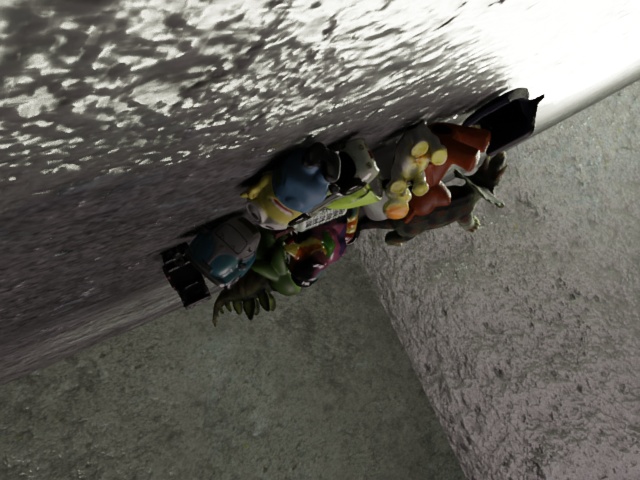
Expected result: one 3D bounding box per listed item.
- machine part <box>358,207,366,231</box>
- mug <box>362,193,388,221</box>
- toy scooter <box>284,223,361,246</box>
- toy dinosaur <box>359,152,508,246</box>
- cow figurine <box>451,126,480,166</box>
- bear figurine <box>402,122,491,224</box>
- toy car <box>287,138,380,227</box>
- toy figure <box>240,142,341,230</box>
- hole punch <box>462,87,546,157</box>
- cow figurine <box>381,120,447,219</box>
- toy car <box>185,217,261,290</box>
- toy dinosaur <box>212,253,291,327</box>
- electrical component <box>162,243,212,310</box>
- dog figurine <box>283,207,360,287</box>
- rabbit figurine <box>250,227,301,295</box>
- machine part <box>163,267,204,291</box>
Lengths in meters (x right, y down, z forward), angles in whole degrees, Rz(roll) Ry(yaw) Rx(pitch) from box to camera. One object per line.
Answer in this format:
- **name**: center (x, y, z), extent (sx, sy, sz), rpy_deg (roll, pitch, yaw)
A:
- **machine part**: center (0.094, -0.066, 1.278), extent (0.084, 0.039, 0.138), rpy_deg (-20, 143, 3)
- **mug**: center (0.112, -0.112, 1.114), extent (0.081, 0.110, 0.107), rpy_deg (-22, 134, 11)
- **toy scooter**: center (-0.003, -0.004, 1.224), extent (0.184, 0.075, 0.135), rpy_deg (-44, 134, 19)
- **toy dinosaur**: center (0.239, -0.069, 1.189), extent (0.405, 0.131, 0.192), rpy_deg (-19, 159, 4)
- **cow figurine**: center (0.275, -0.191, 1.155), extent (0.195, 0.085, 0.127), rpy_deg (-28, 171, -3)
- **bear figurine**: center (0.228, -0.117, 1.017), extent (0.120, 0.132, 0.195), rpy_deg (-46, 149, -46)
- **toy car**: center (-0.001, -0.084, 0.820), extent (0.202, 0.073, 0.056), rpy_deg (-28, 177, 37)
- **toy figure**: center (-0.034, -0.071, 0.735), extent (0.089, 0.082, 0.180), rpy_deg (-35, 180, -40)
- **hole punch**: center (0.350, -0.243, 1.043), extent (0.142, 0.092, 0.116), rpy_deg (-33, -157, 48)
- **cow figurine**: center (0.148, -0.120, 0.931), extent (0.068, 0.098, 0.167), rpy_deg (12, 129, -19)
- **toy car**: center (-0.155, 0.010, 0.959), extent (0.103, 0.109, 0.161), rpy_deg (-46, 177, 24)
- **toy dinosaur**: center (-0.198, 0.118, 1.492), extent (0.105, 0.198, 0.471), rpy_deg (-18, 171, -45)
- **electrical component**: center (-0.258, 0.074, 1.043), extent (0.058, 0.115, 0.134), rpy_deg (-23, 174, -14)
- **dog figurine**: center (0.001, -0.009, 1.054), extent (0.219, 0.109, 0.191), rpy_deg (-43, 154, -74)
- **rabbit figurine**: center (-0.100, 0.049, 1.257), extent (0.121, 0.170, 0.159), rpy_deg (-36, 164, 0)
- **machine part**: center (-0.258, 0.051, 1.204), extent (0.179, 0.056, 0.179), rpy_deg (-27, 177, -1)
